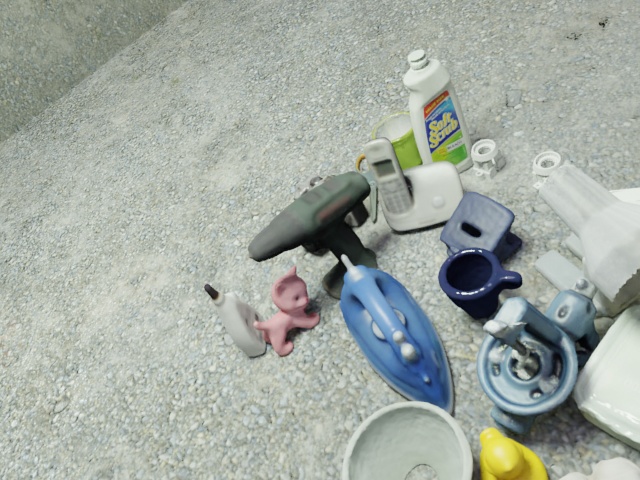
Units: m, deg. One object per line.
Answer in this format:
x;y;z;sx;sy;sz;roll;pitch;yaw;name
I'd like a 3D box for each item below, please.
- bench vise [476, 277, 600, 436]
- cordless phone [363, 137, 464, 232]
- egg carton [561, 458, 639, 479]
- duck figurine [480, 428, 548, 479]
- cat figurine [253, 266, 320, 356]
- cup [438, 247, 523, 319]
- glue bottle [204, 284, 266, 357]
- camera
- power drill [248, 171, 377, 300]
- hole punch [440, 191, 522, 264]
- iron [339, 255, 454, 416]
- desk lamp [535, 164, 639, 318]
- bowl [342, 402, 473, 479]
0.258;0.112;0.700;0.121;0.220;0.208;8;56;36;bench vise
0.161;-0.108;0.986;0.147;0.186;0.094;-16;45;18;cordless phone
0.313;0.311;0.597;0.107;0.070;0.150;-25;43;9;egg carton
0.223;0.270;0.676;0.077;0.086;0.104;-30;42;3;duck figurine
-0.061;0.113;0.968;0.128;0.118;0.067;-47;44;-14;cat figurine
0.242;0.072;0.839;0.117;0.095;0.092;1;52;32;cup
-0.145;0.125;0.966;0.037;0.174;0.078;-19;44;15;glue bottle
-0.005;-0.055;1.100;0.142;0.101;0.137;23;66;43;camera
0.009;0.003;0.959;0.230;0.209;0.075;-46;44;-13;power drill
0.252;-0.008;0.910;0.101;0.091;0.108;-42;43;-9;hole punch
0.105;0.129;0.835;0.118;0.142;0.257;-34;42;-1;iron
0.361;0.011;0.736;0.118;0.214;0.202;-35;42;-2;desk lamp
0.117;0.296;0.724;0.167;0.075;0.167;-17;45;18;bowl
